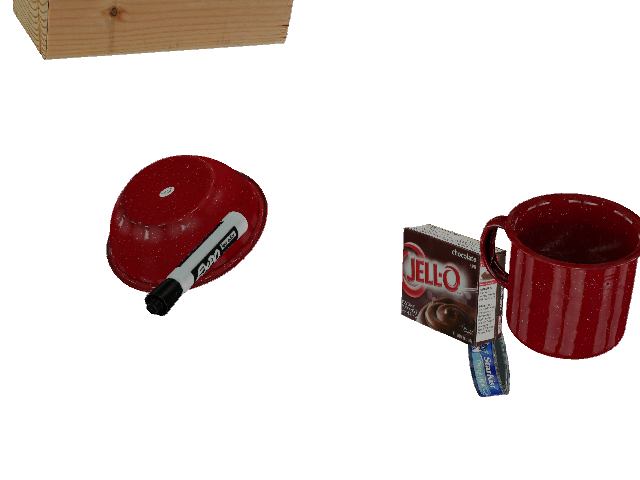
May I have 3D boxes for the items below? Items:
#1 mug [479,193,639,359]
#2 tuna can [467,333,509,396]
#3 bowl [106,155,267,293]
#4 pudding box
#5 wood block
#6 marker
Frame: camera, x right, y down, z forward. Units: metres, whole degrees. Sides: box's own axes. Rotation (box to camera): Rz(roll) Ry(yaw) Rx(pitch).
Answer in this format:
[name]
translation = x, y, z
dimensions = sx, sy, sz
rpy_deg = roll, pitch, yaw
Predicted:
[mug]
translation = 0.159, 0.022, 0.726
dimensions = 0.117, 0.081, 0.093
rpy_deg = 22, 40, 32
[tuna can]
translation = 0.203, 0.145, 1.289
dimensions = 0.034, 0.086, 0.086
rpy_deg = -10, -3, 18
[bowl]
translation = -0.134, -0.029, 0.994
dimensions = 0.162, 0.162, 0.055
rpy_deg = 0, -41, 20
[pudding box]
translation = 0.124, 0.040, 1.009
dimensions = 0.039, 0.090, 0.114
rpy_deg = -12, 19, -34
[wood block]
translation = -0.130, -0.210, 0.854
dimensions = 0.205, 0.091, 0.090
rpy_deg = -10, 41, -29
[marker]
translation = -0.089, 0.016, 0.772
dimensions = 0.020, 0.020, 0.121
rpy_deg = 0, 31, 30
